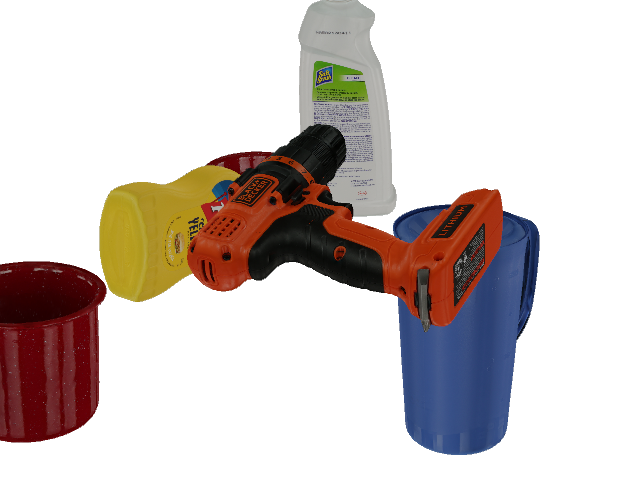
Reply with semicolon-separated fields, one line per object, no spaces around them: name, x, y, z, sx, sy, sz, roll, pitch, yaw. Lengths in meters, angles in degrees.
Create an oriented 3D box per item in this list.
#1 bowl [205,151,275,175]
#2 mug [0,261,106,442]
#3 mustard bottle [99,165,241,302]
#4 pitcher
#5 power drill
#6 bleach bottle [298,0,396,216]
bowl;-0.066;-0.056;1.311;0.162;0.055;0.162;5;26;-2
mug;-0.180;0.071;0.631;0.093;0.081;0.117;12;23;22
mustard bottle;-0.107;-0.015;0.941;0.058;0.096;0.191;14;21;34
pitcher;0.150;0.089;1.101;0.149;0.243;0.145;1;22;8
power drill;0.026;-0.015;0.741;0.188;0.057;0.184;12;42;27
bleach bottle;0.029;-0.148;1.101;0.102;0.251;0.068;-1;31;0
